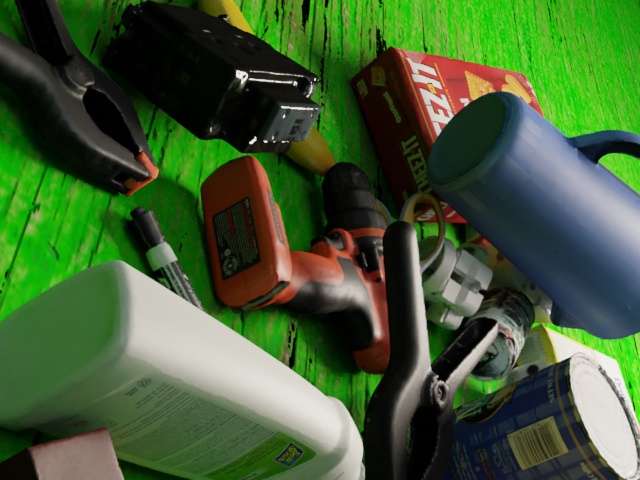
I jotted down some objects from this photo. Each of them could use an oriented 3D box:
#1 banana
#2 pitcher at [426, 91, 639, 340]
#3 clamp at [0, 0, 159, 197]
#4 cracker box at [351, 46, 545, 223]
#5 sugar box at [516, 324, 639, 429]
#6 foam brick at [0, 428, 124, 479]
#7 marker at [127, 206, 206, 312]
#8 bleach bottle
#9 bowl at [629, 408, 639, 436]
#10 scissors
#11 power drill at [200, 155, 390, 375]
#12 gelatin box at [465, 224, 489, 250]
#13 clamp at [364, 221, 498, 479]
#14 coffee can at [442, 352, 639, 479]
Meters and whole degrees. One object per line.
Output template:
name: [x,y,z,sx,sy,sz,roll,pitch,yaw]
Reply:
banana: [-0.049,-0.135,0.878,0.198,0.037,0.069,59,29,0]
pitcher: [0.220,-0.031,0.957,0.242,0.145,0.149,36,72,-26]
clamp: [-0.164,-0.106,0.674,0.171,0.039,0.120,49,36,-25]
cracker box: [0.151,-0.101,1.081,0.213,0.072,0.164,2,61,-42]
sugar box: [0.264,0.153,1.093,0.176,0.048,0.093,28,42,-48]
foam brick: [-0.122,0.137,0.502,0.052,0.051,0.078,0,64,-56]
marker: [-0.090,0.033,0.680,0.121,0.020,0.020,61,29,4]
bleach bottle: [-0.059,0.101,0.603,0.250,0.103,0.068,39,31,-45]
bowl: [0.267,0.228,0.998,0.162,0.055,0.162,39,42,-49]
scissors: [0.052,0.042,0.881,0.096,0.016,0.201,18,63,0]
power drill: [-0.005,0.001,0.800,0.187,0.057,0.184,21,47,-48]
gelatin box: [0.185,-0.010,1.134,0.073,0.030,0.089,39,37,-30]
clamp: [0.079,0.112,0.787,0.164,0.036,0.210,36,58,-46]
coffee can: [0.161,0.161,0.825,0.102,0.141,0.103,37,36,-34]
